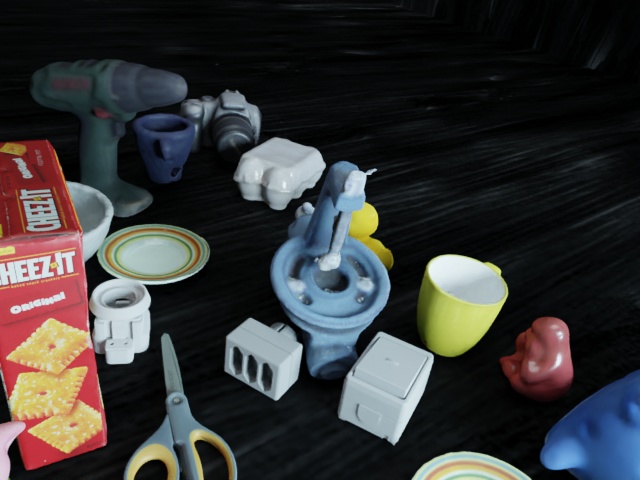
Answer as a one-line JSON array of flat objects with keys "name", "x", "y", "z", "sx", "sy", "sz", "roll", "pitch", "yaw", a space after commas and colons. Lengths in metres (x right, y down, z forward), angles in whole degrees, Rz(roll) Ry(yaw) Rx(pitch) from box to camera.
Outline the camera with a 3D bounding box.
[{"name": "camera", "x": -0.168, "y": -0.196, "z": 0.989, "sx": 0.143, "sy": 0.101, "sz": 0.136, "roll": 0, "pitch": 32, "yaw": -14}]

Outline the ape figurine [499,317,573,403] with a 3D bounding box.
[{"name": "ape figurine", "x": 0.228, "y": 0.117, "z": 0.590, "sx": 0.076, "sy": 0.092, "sz": 0.078, "roll": 28, "pitch": 36, "yaw": 28}]

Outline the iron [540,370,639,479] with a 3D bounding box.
[{"name": "iron", "x": 0.317, "y": 0.143, "z": 0.523, "sx": 0.259, "sy": 0.141, "sz": 0.118, "roll": -20, "pitch": 41, "yaw": -39}]

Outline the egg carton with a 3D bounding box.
[{"name": "egg carton", "x": -0.062, "y": -0.109, "z": 0.904, "sx": 0.107, "sy": 0.069, "sz": 0.150, "roll": 20, "pitch": 33, "yaw": 17}]

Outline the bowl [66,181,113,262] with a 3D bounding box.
[{"name": "bowl", "x": -0.325, "y": -0.003, "z": 0.660, "sx": 0.167, "sy": 0.075, "sz": 0.167, "roll": 7, "pitch": 31, "yaw": -4}]

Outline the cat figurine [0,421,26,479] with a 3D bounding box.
[{"name": "cat figurine", "x": -0.257, "y": 0.163, "z": 0.365, "sx": 0.128, "sy": 0.118, "sz": 0.067, "roll": -4, "pitch": 34, "yaw": -20}]

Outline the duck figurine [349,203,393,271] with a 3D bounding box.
[{"name": "duck figurine", "x": 0.054, "y": -0.006, "z": 0.752, "sx": 0.078, "sy": 0.086, "sz": 0.104, "roll": -22, "pitch": 43, "yaw": -40}]

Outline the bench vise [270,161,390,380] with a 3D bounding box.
[{"name": "bench vise", "x": -0.005, "y": 0.004, "z": 0.591, "sx": 0.122, "sy": 0.220, "sz": 0.206, "roll": -10, "pitch": 36, "yaw": -28}]

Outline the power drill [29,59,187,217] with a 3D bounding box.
[{"name": "power drill", "x": -0.279, "y": -0.143, "z": 0.770, "sx": 0.229, "sy": 0.208, "sz": 0.076, "roll": 17, "pitch": 32, "yaw": 14}]

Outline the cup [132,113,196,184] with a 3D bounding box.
[{"name": "cup", "x": -0.234, "y": -0.128, "z": 0.868, "sx": 0.092, "sy": 0.095, "sz": 0.117, "roll": -3, "pitch": 33, "yaw": -18}]
